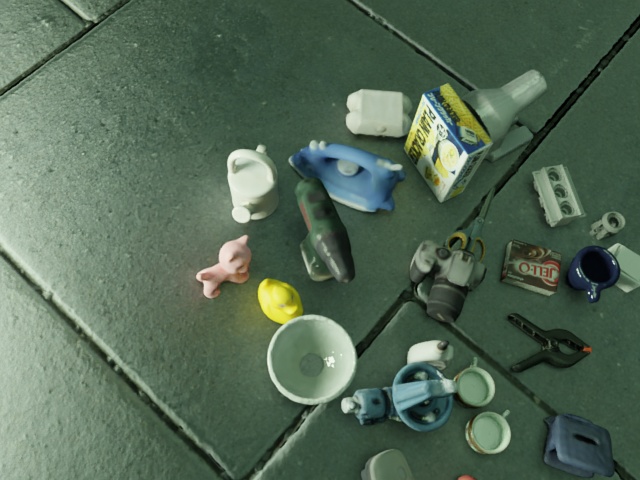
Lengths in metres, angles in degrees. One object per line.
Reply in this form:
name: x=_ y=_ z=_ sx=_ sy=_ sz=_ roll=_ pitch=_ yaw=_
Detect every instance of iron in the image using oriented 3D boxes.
iron: x=0.054 y=-0.159 z=1.209 sx=0.258 sy=0.141 sz=0.119 roll=19 pitch=69 yaw=4

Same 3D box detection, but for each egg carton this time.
egg carton: x=0.135 y=-0.285 z=1.301 sx=0.150 sy=0.069 sz=0.107 roll=3 pitch=68 yaw=-2

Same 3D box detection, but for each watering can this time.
watering can: x=-0.134 y=-0.117 z=1.153 sx=0.101 sy=0.194 sz=0.173 roll=-9 pitch=69 yaw=-6

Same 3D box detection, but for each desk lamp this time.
desk lamp: x=0.386 y=-0.265 z=1.231 sx=0.203 sy=0.213 sz=0.118 roll=-29 pitch=73 yaw=-13

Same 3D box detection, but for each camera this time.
camera: x=0.249 y=0.085 z=1.146 sx=0.143 sy=0.101 sz=0.137 roll=21 pitch=69 yaw=5

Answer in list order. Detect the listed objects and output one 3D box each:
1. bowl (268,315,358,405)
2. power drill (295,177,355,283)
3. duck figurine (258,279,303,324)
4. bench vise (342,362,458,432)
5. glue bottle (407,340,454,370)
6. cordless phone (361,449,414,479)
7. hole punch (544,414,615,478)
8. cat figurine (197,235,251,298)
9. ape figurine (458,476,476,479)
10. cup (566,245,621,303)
bowl: x=-0.016 y=0.231 z=1.088 sx=0.167 sy=0.075 sz=0.167 roll=1 pitch=69 yaw=-3
power drill: x=0.010 y=0.004 z=1.106 sx=0.076 sy=0.208 sz=0.229 roll=-18 pitch=71 yaw=-10
duck figurine: x=-0.078 y=0.114 z=1.124 sx=0.077 sy=0.086 sz=0.104 roll=-40 pitch=76 yaw=-16
bench vise: x=0.151 y=0.286 z=0.998 sx=0.207 sy=0.220 sz=0.121 roll=-22 pitch=71 yaw=-11
glue bottle: x=0.212 y=0.208 z=1.057 sx=0.078 sy=0.173 sz=0.037 roll=8 pitch=68 yaw=0
cordless phone: x=0.134 y=0.430 z=0.959 sx=0.094 sy=0.185 sz=0.147 roll=-19 pitch=71 yaw=-10
hole punch: x=0.476 y=0.375 z=1.051 sx=0.108 sy=0.091 sz=0.101 roll=17 pitch=69 yaw=4
cat figurine: x=-0.184 y=0.048 z=1.126 sx=0.128 sy=0.118 sz=0.067 roll=-30 pitch=73 yaw=-14
ape figurine: x=0.273 y=0.458 z=1.006 sx=0.076 sy=0.092 sz=0.078 roll=14 pitch=68 yaw=3
cup: x=0.546 y=0.081 z=1.168 sx=0.091 sy=0.095 sz=0.118 roll=12 pitch=68 yaw=2
